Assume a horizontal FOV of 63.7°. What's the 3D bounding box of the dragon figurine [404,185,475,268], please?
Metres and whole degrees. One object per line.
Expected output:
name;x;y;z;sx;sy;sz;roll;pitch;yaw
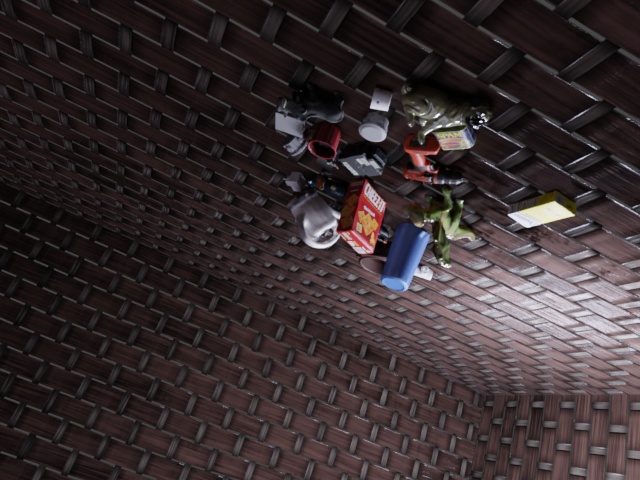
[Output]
dragon figurine;0.409;-0.021;1.695;0.121;0.248;0.405;-13;138;43

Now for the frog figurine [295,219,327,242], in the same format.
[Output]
frog figurine;-0.052;-0.067;2.097;0.159;0.140;0.120;26;145;-6

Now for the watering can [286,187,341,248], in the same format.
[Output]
watering can;0.006;-0.096;1.907;0.102;0.353;0.224;-35;91;36
